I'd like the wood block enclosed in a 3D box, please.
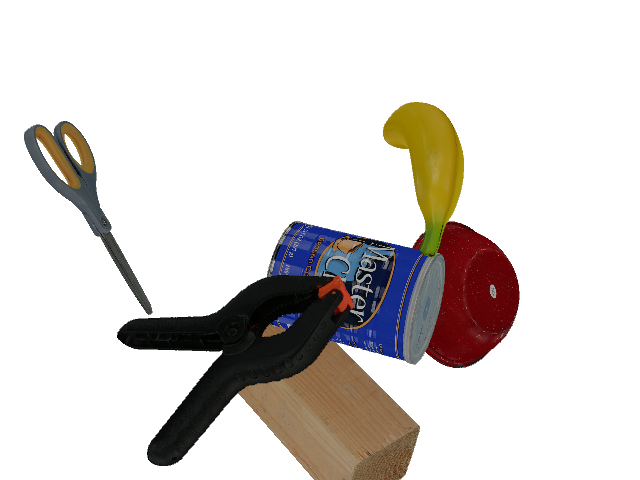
[{"bbox_3d":[0.000,0.176,1.147,0.090,0.090,0.206,-23,51,-32],"label":"wood block"}]

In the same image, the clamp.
[{"bbox_3d":[-0.057,0.081,0.725,0.171,0.120,0.039,-22,-35,10],"label":"clamp"}]

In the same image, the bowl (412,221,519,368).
[{"bbox_3d":[0.165,0.057,1.154,0.161,0.162,0.055,0,-6,-41],"label":"bowl"}]

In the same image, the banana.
[{"bbox_3d":[0.074,-0.066,0.793,0.037,0.070,0.198,26,25,-16],"label":"banana"}]

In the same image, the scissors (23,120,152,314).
[{"bbox_3d":[-0.206,-0.031,1.000,0.016,0.201,0.096,-24,26,19],"label":"scissors"}]

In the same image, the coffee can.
[{"bbox_3d":[0.033,0.047,0.979,0.140,0.103,0.102,13,4,18],"label":"coffee can"}]
